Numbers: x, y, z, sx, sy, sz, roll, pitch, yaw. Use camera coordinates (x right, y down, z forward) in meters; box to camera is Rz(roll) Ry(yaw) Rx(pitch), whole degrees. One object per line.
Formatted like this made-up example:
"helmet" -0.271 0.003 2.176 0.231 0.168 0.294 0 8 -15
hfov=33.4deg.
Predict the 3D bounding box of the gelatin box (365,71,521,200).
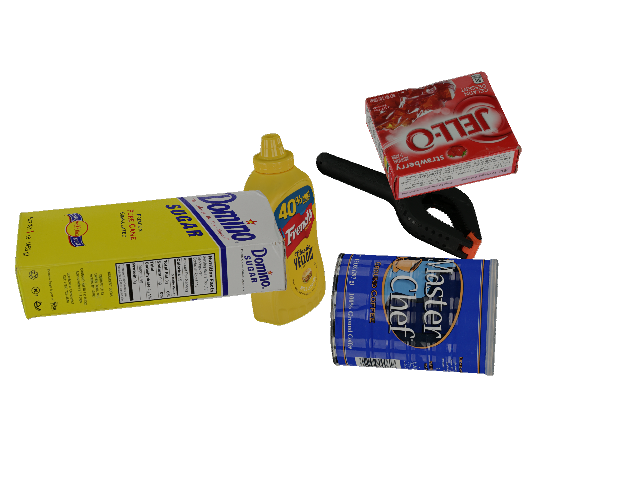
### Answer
"gelatin box" 0.082 -0.072 0.726 0.089 0.073 0.030 -13 -35 -5

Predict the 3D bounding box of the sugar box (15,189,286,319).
"sugar box" -0.117 0.006 0.738 0.176 0.048 0.093 -9 27 -10

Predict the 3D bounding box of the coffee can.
"coffee can" 0.085 0.065 0.949 0.140 0.103 0.102 2 0 9

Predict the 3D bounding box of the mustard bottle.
"mustard bottle" -0.040 -0.016 1.096 0.058 0.191 0.096 10 28 34

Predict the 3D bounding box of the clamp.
"clamp" 0.103 -0.054 1.238 0.164 0.036 0.210 -15 52 -28
